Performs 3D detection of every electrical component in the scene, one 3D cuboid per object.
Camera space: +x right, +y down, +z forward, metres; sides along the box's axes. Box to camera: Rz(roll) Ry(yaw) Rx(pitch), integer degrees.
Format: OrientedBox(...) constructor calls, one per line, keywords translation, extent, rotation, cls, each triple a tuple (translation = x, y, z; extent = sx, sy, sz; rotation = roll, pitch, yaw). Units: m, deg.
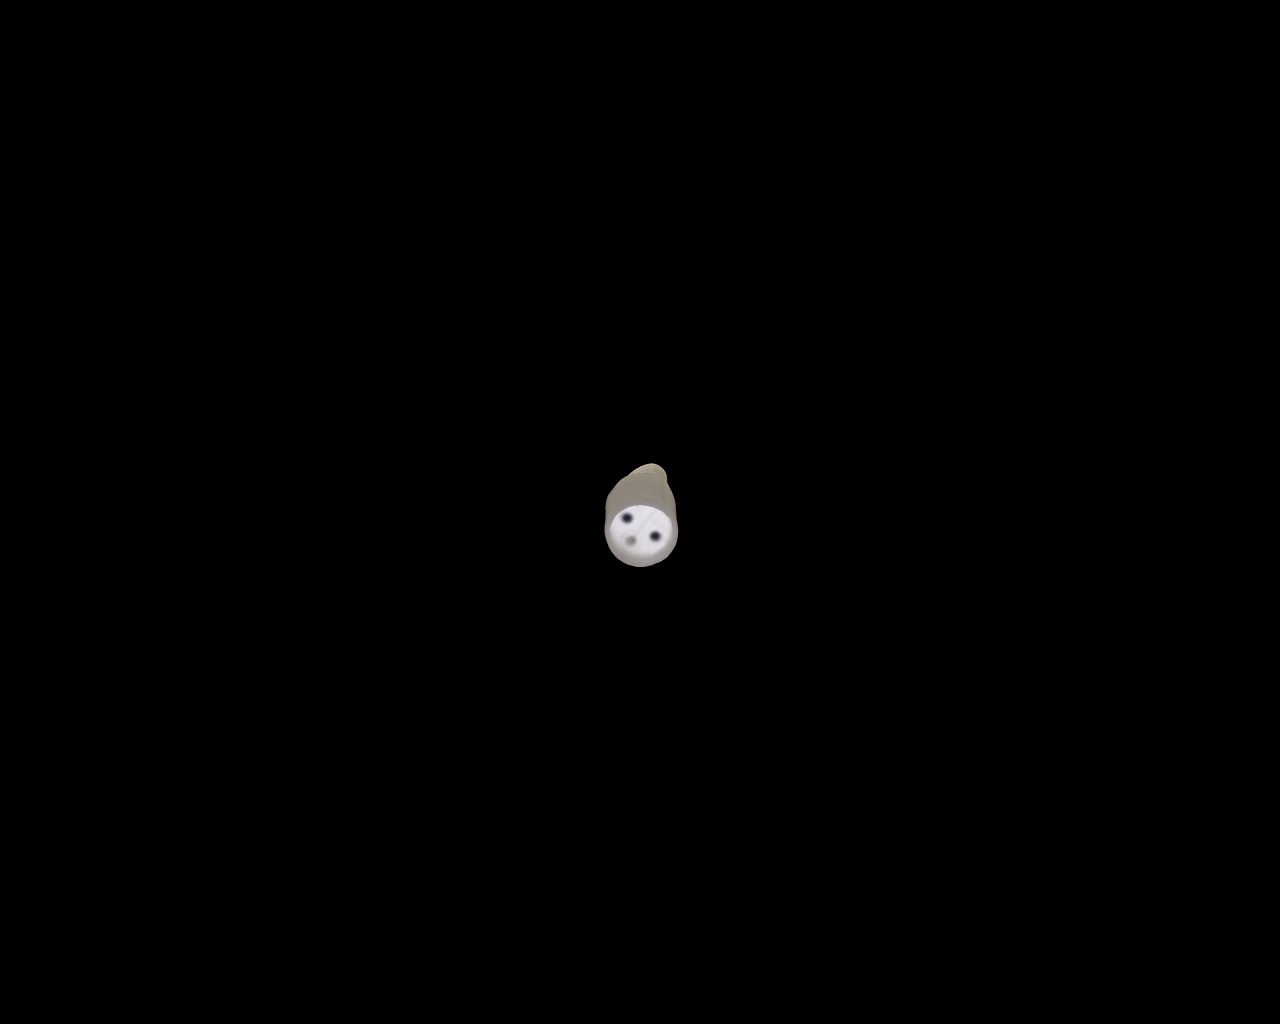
OrientedBox(translation=(0.001, -0.003, 0.650), extent=(0.043, 0.043, 0.081), rotation=(0, 24, 0), cls="electrical component")
